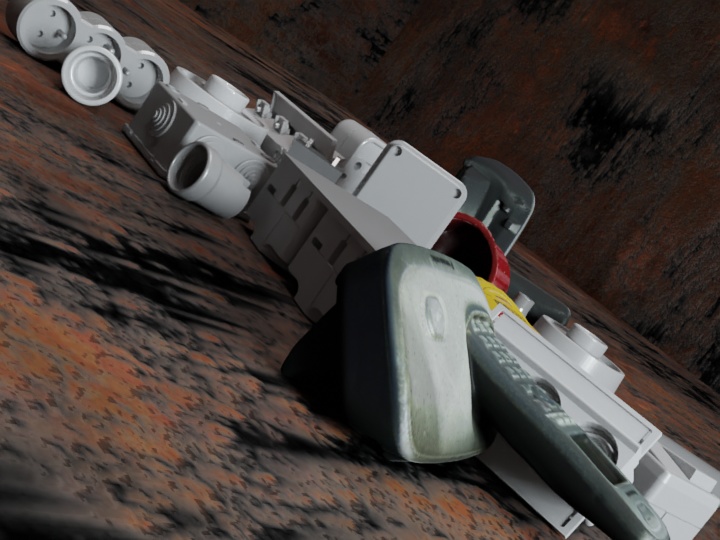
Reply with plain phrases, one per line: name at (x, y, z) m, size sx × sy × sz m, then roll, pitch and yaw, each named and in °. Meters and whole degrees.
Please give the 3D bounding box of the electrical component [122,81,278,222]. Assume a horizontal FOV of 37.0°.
electrical component at (-0.117, -0.090, 0.801) m, size 0.100 × 0.048 × 0.099 m, roll 28°, pitch 12°, yaw -41°

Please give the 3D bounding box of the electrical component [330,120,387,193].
electrical component at (-0.017, -0.097, 1.065) m, size 0.054 × 0.095 × 0.059 m, roll 28°, pitch 12°, yaw -43°

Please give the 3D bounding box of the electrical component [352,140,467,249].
electrical component at (0.027, -0.043, 0.888) m, size 0.078 × 0.113 × 0.057 m, roll 35°, pitch 6°, yaw -1°

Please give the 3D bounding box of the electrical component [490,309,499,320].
electrical component at (0.070, 0.047, 0.761) m, size 0.057 × 0.058 × 0.078 m, roll 31°, pitch 9°, yaw -46°

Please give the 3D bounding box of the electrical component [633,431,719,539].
electrical component at (0.174, 0.131, 0.695) m, size 0.062 × 0.061 × 0.096 m, roll 30°, pitch 10°, yaw -33°

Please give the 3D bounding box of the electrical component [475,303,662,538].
electrical component at (0.100, 0.088, 0.624) m, size 0.121 × 0.079 × 0.063 m, roll 40°, pitch -12°, yaw 28°

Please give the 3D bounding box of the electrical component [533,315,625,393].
electrical component at (0.210, 0.087, 1.059) m, size 0.108 × 0.060 × 0.108 m, roll 35°, pitch 8°, yaw -6°

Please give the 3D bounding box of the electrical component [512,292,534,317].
electrical component at (0.131, 0.049, 0.961) m, size 0.043 × 0.062 × 0.043 m, roll 35°, pitch 8°, yaw -6°

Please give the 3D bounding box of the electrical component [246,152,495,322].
electrical component at (0.000, 0.000, 0.728) m, size 0.105 × 0.060 × 0.186 m, roll 30°, pitch 10°, yaw -32°

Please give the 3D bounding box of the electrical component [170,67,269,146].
electrical component at (-0.132, -0.139, 0.964) m, size 0.108 × 0.060 × 0.108 m, roll 35°, pitch 9°, yaw -6°

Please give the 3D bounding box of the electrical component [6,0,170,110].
electrical component at (-0.228, -0.188, 0.888) m, size 0.138 × 0.052 × 0.074 m, roll 27°, pitch 12°, yaw -41°

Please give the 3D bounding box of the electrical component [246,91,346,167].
electrical component at (-0.075, -0.114, 1.031) m, size 0.063 × 0.078 × 0.121 m, roll 1°, pitch 29°, yaw -35°

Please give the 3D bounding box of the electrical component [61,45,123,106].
electrical component at (-0.204, -0.150, 0.821) m, size 0.044 × 0.044 × 0.065 m, roll 33°, pitch 4°, yaw -17°

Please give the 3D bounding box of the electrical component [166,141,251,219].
electrical component at (-0.102, -0.060, 0.733) m, size 0.046 × 0.040 × 0.040 m, roll 35°, pitch 7°, yaw -47°
